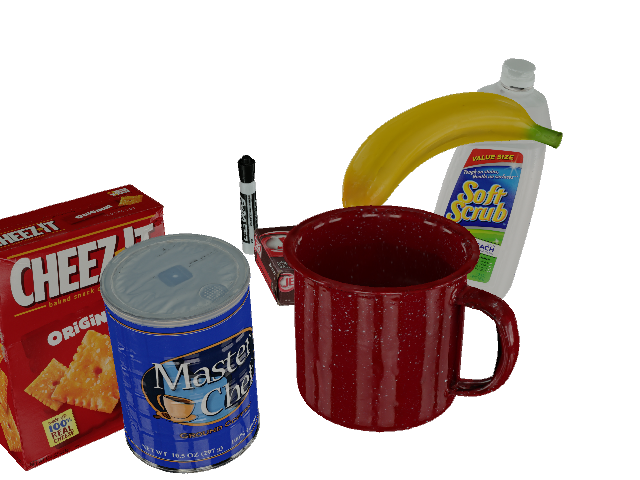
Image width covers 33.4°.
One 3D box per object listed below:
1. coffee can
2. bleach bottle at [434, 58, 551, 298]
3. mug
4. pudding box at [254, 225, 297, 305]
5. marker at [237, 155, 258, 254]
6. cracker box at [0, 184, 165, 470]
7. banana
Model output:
[{"bbox_3d":[-0.098,0.081,0.767,0.103,0.140,0.103,-1,34,1],"label":"coffee can"},{"bbox_3d":[0.163,-0.061,1.046,0.103,0.251,0.068,21,38,20],"label":"bleach bottle"},{"bbox_3d":[0.039,0.041,0.513,0.117,0.081,0.093,13,28,25],"label":"mug"},{"bbox_3d":[0.005,0.017,0.933,0.113,0.039,0.090,-4,26,-16],"label":"pudding box"},{"bbox_3d":[-0.078,-0.039,1.163,0.020,0.121,0.020,0,35,0],"label":"marker"},{"bbox_3d":[-0.215,0.076,0.953,0.163,0.214,0.072,-19,31,-34],"label":"cracker box"},{"bbox_3d":[0.080,-0.068,0.738,0.197,0.037,0.070,-22,42,-31],"label":"banana"}]
